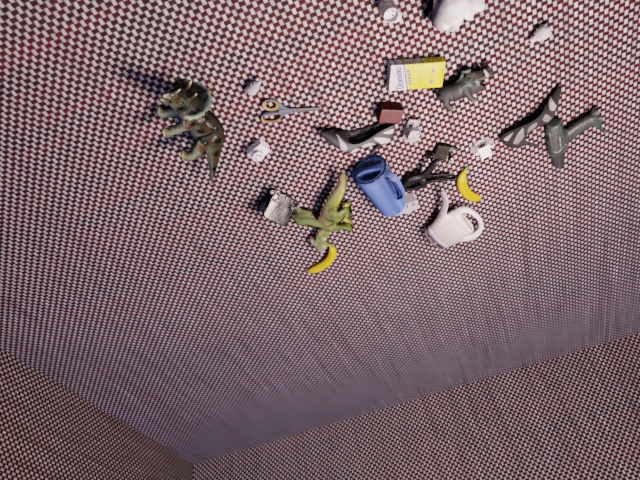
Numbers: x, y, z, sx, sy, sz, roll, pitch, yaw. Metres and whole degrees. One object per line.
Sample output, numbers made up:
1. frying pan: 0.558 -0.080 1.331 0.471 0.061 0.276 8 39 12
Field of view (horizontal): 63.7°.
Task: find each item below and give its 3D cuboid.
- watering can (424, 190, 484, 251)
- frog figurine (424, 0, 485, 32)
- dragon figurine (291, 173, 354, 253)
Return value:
1. watering can: 0.518 -0.071 2.093 0.221 0.106 0.344 -38 -49 26
2. frog figurine: 0.393 -0.662 1.468 0.159 0.135 0.125 9 24 -3
3. dragon figurine: 0.006 -0.100 1.977 0.242 0.125 0.400 -5 -45 6
